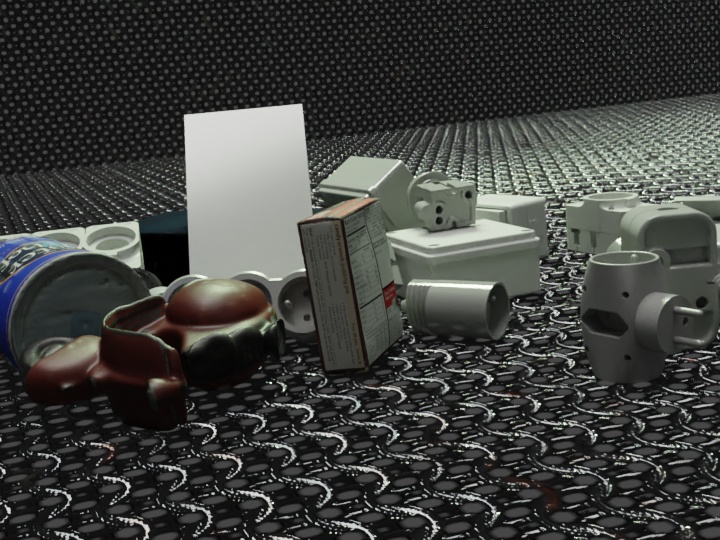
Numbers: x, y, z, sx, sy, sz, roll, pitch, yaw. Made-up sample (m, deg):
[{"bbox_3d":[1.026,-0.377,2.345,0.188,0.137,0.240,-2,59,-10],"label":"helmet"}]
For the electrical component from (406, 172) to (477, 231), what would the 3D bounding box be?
[{"bbox_3d":[0.073,-0.063,0.982,0.066,0.048,0.055,-10,20,-22],"label":"electrical component"}]

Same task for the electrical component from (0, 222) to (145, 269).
[{"bbox_3d":[-0.276,0.003,0.990,0.150,0.061,0.089,-7,32,-9],"label":"electrical component"}]

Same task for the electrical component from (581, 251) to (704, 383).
[{"bbox_3d":[0.181,0.031,0.674,0.043,0.077,0.079,-13,14,-36],"label":"electrical component"}]

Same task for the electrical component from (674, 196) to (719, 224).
[{"bbox_3d":[0.324,-0.020,0.885,0.121,0.078,0.063,1,42,28],"label":"electrical component"}]

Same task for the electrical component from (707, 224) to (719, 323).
[{"bbox_3d":[0.288,0.003,0.807,0.061,0.061,0.096,0,12,24],"label":"electrical component"}]

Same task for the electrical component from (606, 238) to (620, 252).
[{"bbox_3d":[0.238,-0.001,0.904,0.044,0.044,0.065,-7,16,-7],"label":"electrical component"}]

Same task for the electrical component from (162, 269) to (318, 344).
[{"bbox_3d":[-0.081,0.034,0.848,0.138,0.052,0.073,-3,-13,7],"label":"electrical component"}]

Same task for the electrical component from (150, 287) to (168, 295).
[{"bbox_3d":[-0.168,0.038,0.882,0.066,0.048,0.055,-12,6,-31],"label":"electrical component"}]

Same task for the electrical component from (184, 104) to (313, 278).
[{"bbox_3d":[-0.094,-0.047,0.944,0.105,0.186,0.060,-6,-27,-2],"label":"electrical component"}]

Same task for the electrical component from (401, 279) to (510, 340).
[{"bbox_3d":[0.068,0.029,0.821,0.081,0.043,0.043,2,13,32],"label":"electrical component"}]

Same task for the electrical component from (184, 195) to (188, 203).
[{"bbox_3d":[-0.124,-0.081,1.041,0.096,0.061,0.061,-4,11,4],"label":"electrical component"}]

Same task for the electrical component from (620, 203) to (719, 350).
[{"bbox_3d":[0.214,0.003,0.753,0.054,0.095,0.059,-5,11,-1],"label":"electrical component"}]

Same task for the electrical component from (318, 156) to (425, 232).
[{"bbox_3d":[0.026,-0.057,1.084,0.056,0.108,0.109,-45,26,-16],"label":"electrical component"}]

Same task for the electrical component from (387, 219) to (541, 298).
[{"bbox_3d":[0.089,-0.007,0.958,0.109,0.056,0.109,-9,12,-21],"label":"electrical component"}]

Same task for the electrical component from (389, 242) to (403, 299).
[{"bbox_3d":[0.000,0.000,0.928,0.055,0.066,0.048,7,-34,-39],"label":"electrical component"}]

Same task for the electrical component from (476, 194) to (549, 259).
[{"bbox_3d":[0.137,-0.042,1.098,0.061,0.061,0.096,-14,15,-38],"label":"electrical component"}]

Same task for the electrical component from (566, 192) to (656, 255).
[{"bbox_3d":[0.255,-0.047,1.088,0.050,0.055,0.089,-11,13,-27],"label":"electrical component"}]
